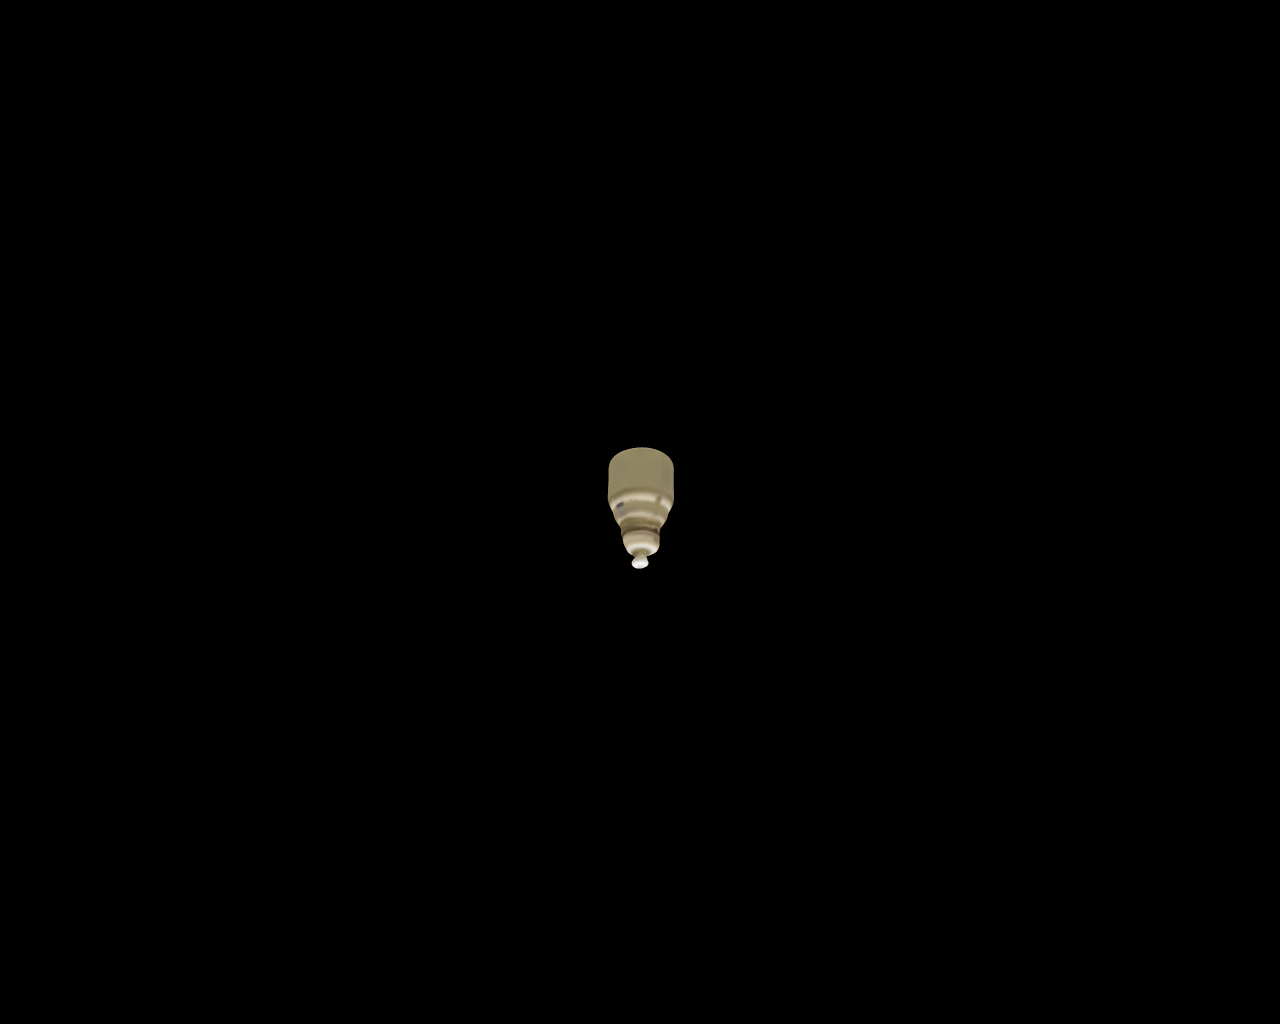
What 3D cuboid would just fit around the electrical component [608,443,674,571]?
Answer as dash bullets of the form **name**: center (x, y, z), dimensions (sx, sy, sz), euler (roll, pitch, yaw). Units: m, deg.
- **electrical component**: center (0.001, -0.003, 0.650), dimensions (0.040, 0.078, 0.040), euler (0, -26, 0)
